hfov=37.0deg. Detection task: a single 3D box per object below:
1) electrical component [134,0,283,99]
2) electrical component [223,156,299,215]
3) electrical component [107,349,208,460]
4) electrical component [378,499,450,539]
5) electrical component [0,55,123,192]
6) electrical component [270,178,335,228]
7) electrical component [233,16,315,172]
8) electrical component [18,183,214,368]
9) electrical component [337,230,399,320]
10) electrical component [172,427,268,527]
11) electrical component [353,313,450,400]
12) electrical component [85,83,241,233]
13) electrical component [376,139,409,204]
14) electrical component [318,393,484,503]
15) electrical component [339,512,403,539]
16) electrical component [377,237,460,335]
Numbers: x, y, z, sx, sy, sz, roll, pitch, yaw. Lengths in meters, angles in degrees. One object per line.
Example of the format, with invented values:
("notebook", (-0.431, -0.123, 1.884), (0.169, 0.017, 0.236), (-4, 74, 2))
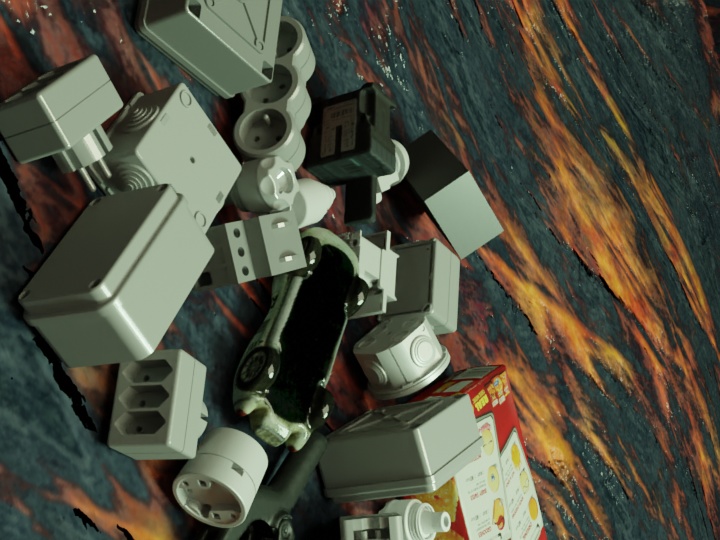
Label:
("electrical component", (-0.115, -0.210, 0.846), (0.109, 0.056, 0.108), (36, 51, -49))
("electrical component", (-0.083, -0.064, 0.846), (0.043, 0.062, 0.043), (25, 60, -53))
("electrical component", (-0.129, 0.098, 0.736), (0.076, 0.047, 0.065), (51, 39, -60))
("electrical component", (0.051, 0.228, 0.971), (0.043, 0.062, 0.043), (25, 60, -53))
("electrical component", (-0.187, -0.088, 0.699), (0.076, 0.047, 0.065), (64, 34, -23))
("electrical component", (-0.046, -0.059, 0.927), (0.078, 0.040, 0.040), (-24, 101, -59))
("electrical component", (-0.067, -0.137, 0.908), (0.073, 0.052, 0.138), (66, 26, -63))
("electrical component", (-0.155, 0.002, 0.693), (0.057, 0.078, 0.113), (61, 35, -32))
("electrical component", (0.000, 0.000, 0.983), (0.064, 0.042, 0.081), (31, 54, -47))
("electrical component", (-0.096, 0.144, 0.752), (0.055, 0.055, 0.047), (61, 35, -27))
("electrical component", (0.037, 0.079, 0.982), (0.051, 0.080, 0.080), (62, 34, -16))
("electrical component", (-0.138, -0.074, 0.774), (0.099, 0.048, 0.099), (57, 37, -32))
("electrical component", (0.016, -0.100, 1.036), (0.055, 0.048, 0.066), (-29, 106, -50))
("electrical component", (0.034, 0.152, 0.925), (0.109, 0.109, 0.056), (-20, 95, -59))
("electrical component", (0.010, 0.230, 0.881), (0.089, 0.050, 0.055), (95, -9, -79))
("electrical component", (0.059, 0.026, 1.050), (0.061, 0.062, 0.096), (37, 51, -49))
